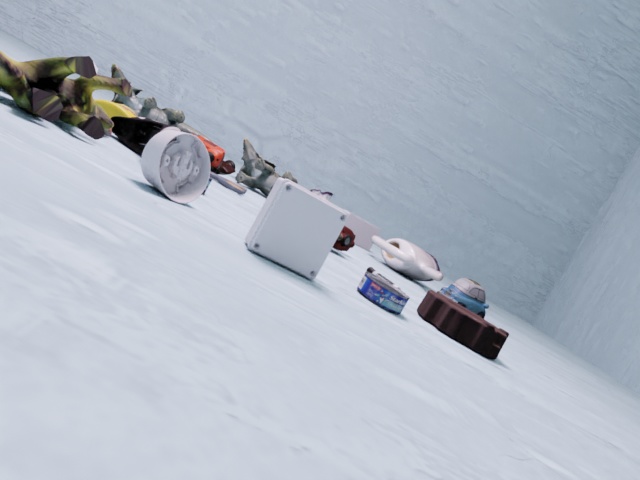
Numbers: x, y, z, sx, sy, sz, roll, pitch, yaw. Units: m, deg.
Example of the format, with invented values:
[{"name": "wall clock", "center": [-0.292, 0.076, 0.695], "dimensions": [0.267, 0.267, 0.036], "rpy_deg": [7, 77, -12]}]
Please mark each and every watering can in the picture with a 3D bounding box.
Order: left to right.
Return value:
[{"name": "watering can", "center": [0.306, 0.077, 1.647], "dimensions": [0.222, 0.104, 0.352], "rpy_deg": [26, 6, -41]}]

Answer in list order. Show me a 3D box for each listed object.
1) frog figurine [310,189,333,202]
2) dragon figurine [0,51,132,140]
[{"name": "frog figurine", "center": [0.006, -0.092, 1.834], "dimensions": [0.135, 0.122, 0.162], "rpy_deg": [38, 31, -58]}, {"name": "dragon figurine", "center": [-0.475, -0.252, 0.829], "dimensions": [0.243, 0.123, 0.407], "rpy_deg": [13, -5, 27]}]
